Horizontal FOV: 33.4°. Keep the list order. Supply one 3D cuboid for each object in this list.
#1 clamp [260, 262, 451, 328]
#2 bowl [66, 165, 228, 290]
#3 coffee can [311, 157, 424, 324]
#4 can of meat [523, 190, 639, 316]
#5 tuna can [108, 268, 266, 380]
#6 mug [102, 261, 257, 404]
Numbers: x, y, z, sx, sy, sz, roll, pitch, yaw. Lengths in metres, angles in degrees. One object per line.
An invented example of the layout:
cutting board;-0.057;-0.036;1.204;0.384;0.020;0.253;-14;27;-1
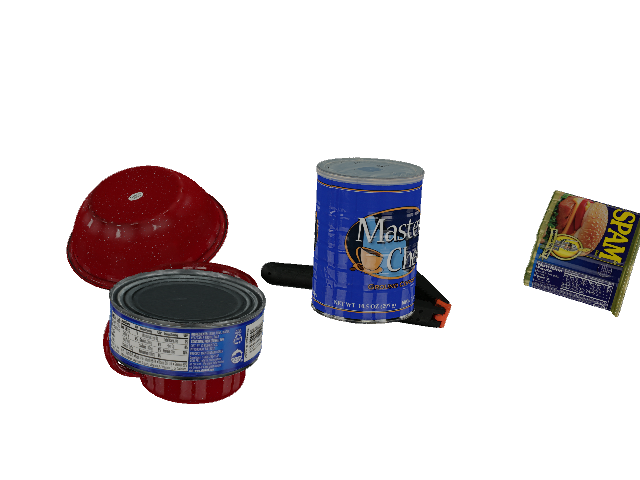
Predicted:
clamp;0.046;0.046;1.218;0.210;0.036;0.164;30;36;21
bowl;-0.173;-0.024;1.035;0.162;0.055;0.162;-5;41;4
coffee can;0.044;-0.002;1.030;0.103;0.140;0.103;2;15;-1
can of meat;0.230;0.008;0.925;0.084;0.057;0.102;17;45;16
tuna can;-0.074;0.045;0.589;0.086;0.034;0.086;4;17;-2
mug;-0.106;0.072;0.800;0.117;0.081;0.093;-9;24;-31
